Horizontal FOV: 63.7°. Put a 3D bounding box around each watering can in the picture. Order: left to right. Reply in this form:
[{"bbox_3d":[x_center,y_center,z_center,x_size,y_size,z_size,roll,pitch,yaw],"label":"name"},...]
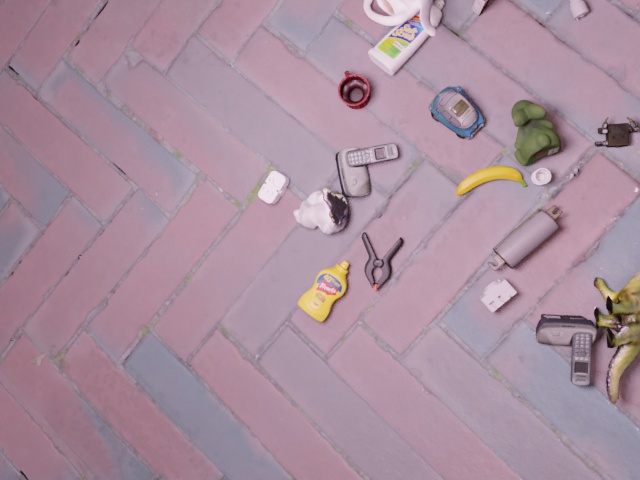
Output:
[{"bbox_3d":[0.265,-0.676,1.434,0.224,0.102,0.353,-46,47,1],"label":"watering can"}]

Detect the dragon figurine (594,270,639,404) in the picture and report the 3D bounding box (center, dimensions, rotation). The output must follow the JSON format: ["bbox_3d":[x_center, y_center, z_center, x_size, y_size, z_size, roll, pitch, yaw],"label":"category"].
[{"bbox_3d":[0.855,0.214,1.344,0.243,0.122,0.410,-3,89,4],"label":"dragon figurine"}]

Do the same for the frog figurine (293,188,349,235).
[{"bbox_3d":[0.005,-0.077,1.539,0.157,0.124,0.137,-27,94,46],"label":"frog figurine"}]
